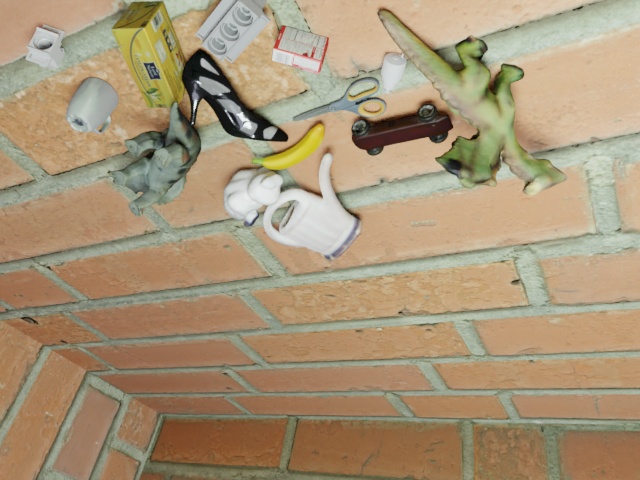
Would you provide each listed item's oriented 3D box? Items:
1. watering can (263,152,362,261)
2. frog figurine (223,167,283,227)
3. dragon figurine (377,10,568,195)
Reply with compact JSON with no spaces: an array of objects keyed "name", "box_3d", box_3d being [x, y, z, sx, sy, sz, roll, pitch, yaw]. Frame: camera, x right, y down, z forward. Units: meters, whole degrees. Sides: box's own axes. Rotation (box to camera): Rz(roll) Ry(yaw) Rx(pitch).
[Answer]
[{"name":"watering can","box_3d":[0.004,-0.061,1.218,0.223,0.106,0.341,27,141,-19]},{"name":"frog figurine","box_3d":[-0.153,-0.113,1.167,0.123,0.139,0.157,48,159,1]},{"name":"dragon figurine","box_3d":[0.246,-0.201,0.855,0.408,0.248,0.120,24,146,-17]}]
